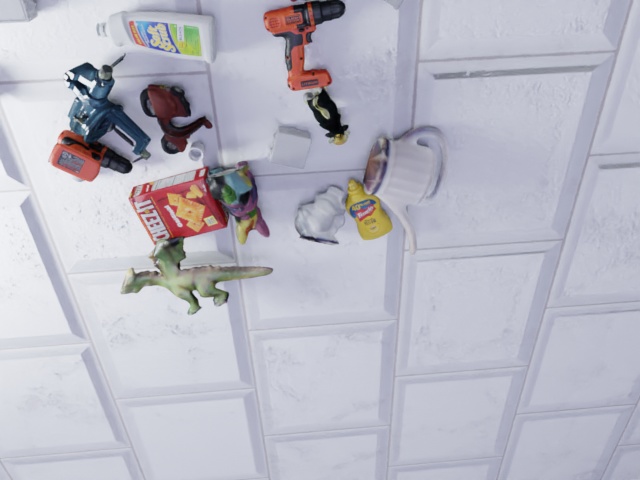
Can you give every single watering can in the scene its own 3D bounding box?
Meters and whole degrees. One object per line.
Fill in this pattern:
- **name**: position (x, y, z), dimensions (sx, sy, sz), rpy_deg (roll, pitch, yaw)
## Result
- **watering can**: position (0.217, -0.134, 1.358), dimensions (0.224, 0.105, 0.344), rpy_deg (11, 104, -14)

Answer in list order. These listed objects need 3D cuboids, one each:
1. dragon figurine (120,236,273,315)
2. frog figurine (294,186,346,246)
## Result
- **dragon figurine**: position (-0.361, 0.081, 1.432), dimensions (0.409, 0.125, 0.238), rpy_deg (-22, 134, 9)
- **frog figurine**: position (0.004, -0.071, 1.420), dimensions (0.137, 0.122, 0.160), rpy_deg (12, 86, -2)
